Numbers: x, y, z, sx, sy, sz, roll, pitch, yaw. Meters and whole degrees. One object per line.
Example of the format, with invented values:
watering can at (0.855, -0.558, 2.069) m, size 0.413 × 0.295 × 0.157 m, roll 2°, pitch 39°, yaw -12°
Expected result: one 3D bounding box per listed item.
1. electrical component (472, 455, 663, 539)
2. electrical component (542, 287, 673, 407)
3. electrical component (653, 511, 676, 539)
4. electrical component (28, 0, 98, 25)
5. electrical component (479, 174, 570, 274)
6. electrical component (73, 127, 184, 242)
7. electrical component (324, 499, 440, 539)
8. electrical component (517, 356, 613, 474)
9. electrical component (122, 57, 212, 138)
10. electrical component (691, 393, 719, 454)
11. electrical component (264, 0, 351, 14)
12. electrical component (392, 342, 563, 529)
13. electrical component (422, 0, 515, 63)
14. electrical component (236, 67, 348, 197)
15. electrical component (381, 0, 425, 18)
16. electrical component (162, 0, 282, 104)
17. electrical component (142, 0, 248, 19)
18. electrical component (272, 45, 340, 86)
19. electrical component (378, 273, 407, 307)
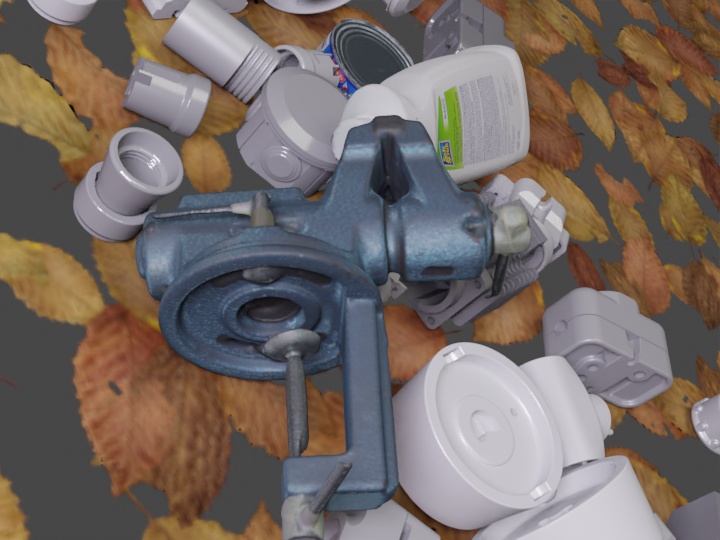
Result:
electrical component at (0.127, 0.164, 0.638) m, size 0.108 × 0.108 × 0.060 m, roll -26°, pitch 84°, yaw -49°
electrical component at (0.186, 0.056, 0.815) m, size 0.095 × 0.054 × 0.059 m, roll 26°, pitch 45°, yaw -25°
electrical component at (0.184, 0.199, 0.697) m, size 0.057 × 0.058 × 0.078 m, roll 52°, pitch 40°, yaw 9°
electrical component at (-0.181, -0.188, 0.676) m, size 0.045 × 0.055 × 0.045 m, roll 24°, pitch 46°, yaw -27°
electrical component at (0.122, -0.029, 0.822) m, size 0.078 × 0.058 × 0.057 m, roll 40°, pitch 37°, yaw -10°
electrical component at (-0.132, -0.047, 0.608) m, size 0.045 × 0.055 × 0.045 m, roll 24°, pitch 46°, yaw -27°
electrical component at (-0.004, 0.164, 0.560) m, size 0.056 × 0.050 × 0.089 m, roll 39°, pitch 41°, yaw -12°
electrical component at (0.148, 0.104, 0.750) m, size 0.079 × 0.043 × 0.077 m, roll 7°, pitch 55°, yaw -39°
electrical component at (-0.123, -0.110, 0.681) m, size 0.046 × 0.040 × 0.040 m, roll 20°, pitch 47°, yaw -21°
electrical component at (0.303, 0.117, 0.865) m, size 0.048 × 0.062 × 0.048 m, roll 24°, pitch 45°, yaw -27°
electrical component at (-0.040, -0.243, 0.819) m, size 0.099 × 0.099 × 0.064 m, roll 8°, pitch 61°, yaw -38°
electrical component at (0.064, 0.106, 0.659) m, size 0.108 × 0.060 × 0.108 m, roll 24°, pitch 45°, yaw -27°
electrical component at (0.093, -0.187, 0.924) m, size 0.059 × 0.054 × 0.095 m, roll 28°, pitch 44°, yaw -23°
electrical component at (-0.040, -0.093, 0.732) m, size 0.080 × 0.051 × 0.080 m, roll 24°, pitch 46°, yaw -27°
electrical component at (0.041, -0.259, 0.917) m, size 0.051 × 0.080 × 0.080 m, roll 45°, pitch 40°, yaw 3°
electrical component at (-0.090, -0.148, 0.736) m, size 0.081 × 0.043 × 0.043 m, roll 36°, pitch 41°, yaw -15°
electrical component at (-0.117, -0.218, 0.761) m, size 0.089 × 0.050 × 0.055 m, roll -21°, pitch 74°, yaw -49°
electrical component at (-0.042, -0.142, 0.780) m, size 0.046 × 0.040 × 0.040 m, roll -14°, pitch 69°, yaw -54°
electrical component at (0.000, 0.000, 0.699) m, size 0.066 × 0.048 × 0.055 m, roll 39°, pitch 33°, yaw -11°
